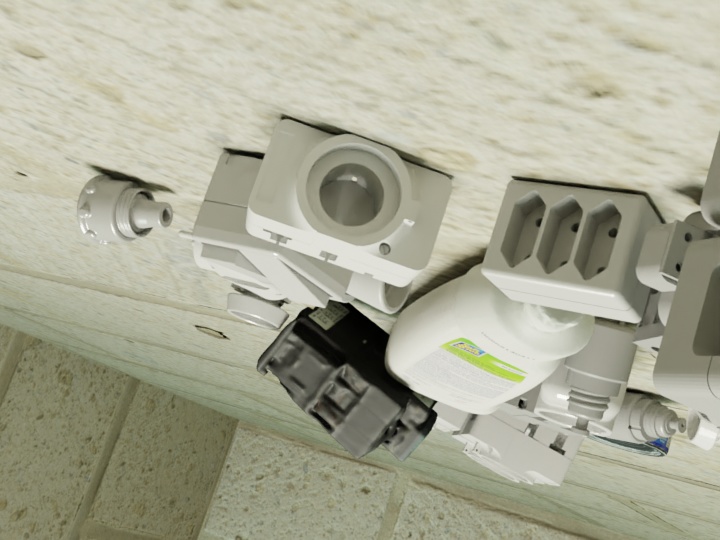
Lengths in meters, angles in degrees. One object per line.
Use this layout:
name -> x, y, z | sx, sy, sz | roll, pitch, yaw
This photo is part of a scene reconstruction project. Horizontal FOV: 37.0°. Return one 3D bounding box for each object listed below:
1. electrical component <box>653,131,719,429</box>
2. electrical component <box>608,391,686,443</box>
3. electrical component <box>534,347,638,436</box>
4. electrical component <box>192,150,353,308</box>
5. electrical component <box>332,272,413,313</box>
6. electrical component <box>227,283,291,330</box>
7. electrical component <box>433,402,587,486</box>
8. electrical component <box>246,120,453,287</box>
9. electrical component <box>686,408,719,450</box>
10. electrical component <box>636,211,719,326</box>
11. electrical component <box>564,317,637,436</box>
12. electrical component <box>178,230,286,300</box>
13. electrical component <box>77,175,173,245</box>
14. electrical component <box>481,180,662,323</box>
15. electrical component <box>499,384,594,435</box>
electrical component -> 0.189, 0.019, 0.334 | 0.186, 0.105, 0.060 | 23, 167, -20
electrical component -> 0.227, 0.120, 0.867 | 0.040, 0.040, 0.078 | 27, 165, -35
electrical component -> 0.155, 0.078, 0.747 | 0.054, 0.059, 0.095 | 16, 168, 11
electrical component -> -0.041, -0.018, 0.613 | 0.062, 0.061, 0.096 | 11, 166, 30
electrical component -> 0.000, 0.000, 0.671 | 0.055, 0.045, 0.045 | 12, 166, 27
electrical component -> -0.070, 0.011, 0.798 | 0.066, 0.055, 0.048 | 22, 167, -16
electrical component -> 0.095, 0.127, 0.961 | 0.186, 0.060, 0.105 | 29, 170, 1
electrical component -> -0.006, -0.032, 0.526 | 0.089, 0.050, 0.055 | 19, 168, -4
electrical component -> 0.258, 0.103, 0.740 | 0.055, 0.048, 0.066 | 10, 167, 4
electrical component -> 0.159, 0.004, 0.426 | 0.078, 0.058, 0.057 | 22, 170, -16
electrical component -> 0.147, 0.064, 0.669 | 0.040, 0.078, 0.040 | 14, -177, -1
electrical component -> -0.087, -0.015, 0.737 | 0.079, 0.043, 0.077 | 13, 167, 24
electrical component -> -0.159, -0.040, 0.738 | 0.062, 0.048, 0.048 | 6, 164, 24
electrical component -> 0.105, -0.002, 0.498 | 0.066, 0.047, 0.077 | 11, 165, 33
electrical component -> 0.146, 0.095, 0.856 | 0.089, 0.050, 0.056 | 21, 168, -8
